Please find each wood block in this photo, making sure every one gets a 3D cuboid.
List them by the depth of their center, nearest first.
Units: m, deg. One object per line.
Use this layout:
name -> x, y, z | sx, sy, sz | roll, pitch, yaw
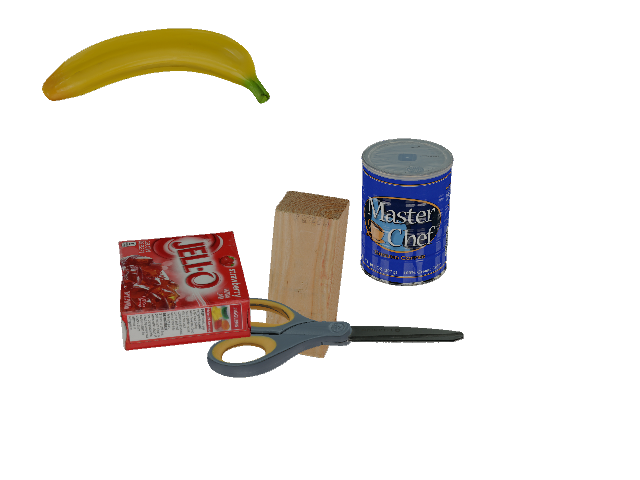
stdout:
wood block -> -0.020, 0.046, 1.485 | 0.090, 0.206, 0.090 | 9, 22, 8

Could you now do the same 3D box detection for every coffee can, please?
coffee can -> 0.098, -0.033, 1.227 | 0.103, 0.140, 0.103 | 0, 28, 0

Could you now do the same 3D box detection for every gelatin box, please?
gelatin box -> -0.082, 0.027, 0.638 | 0.073, 0.030, 0.089 | -5, 28, -8

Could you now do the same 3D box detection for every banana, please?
banana -> -0.144, -0.156, 0.943 | 0.197, 0.069, 0.037 | -1, -33, -4

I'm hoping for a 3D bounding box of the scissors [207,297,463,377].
scissors -> 0.000, 0.082, 0.823 | 0.202, 0.016, 0.096 | 9, 37, 22
